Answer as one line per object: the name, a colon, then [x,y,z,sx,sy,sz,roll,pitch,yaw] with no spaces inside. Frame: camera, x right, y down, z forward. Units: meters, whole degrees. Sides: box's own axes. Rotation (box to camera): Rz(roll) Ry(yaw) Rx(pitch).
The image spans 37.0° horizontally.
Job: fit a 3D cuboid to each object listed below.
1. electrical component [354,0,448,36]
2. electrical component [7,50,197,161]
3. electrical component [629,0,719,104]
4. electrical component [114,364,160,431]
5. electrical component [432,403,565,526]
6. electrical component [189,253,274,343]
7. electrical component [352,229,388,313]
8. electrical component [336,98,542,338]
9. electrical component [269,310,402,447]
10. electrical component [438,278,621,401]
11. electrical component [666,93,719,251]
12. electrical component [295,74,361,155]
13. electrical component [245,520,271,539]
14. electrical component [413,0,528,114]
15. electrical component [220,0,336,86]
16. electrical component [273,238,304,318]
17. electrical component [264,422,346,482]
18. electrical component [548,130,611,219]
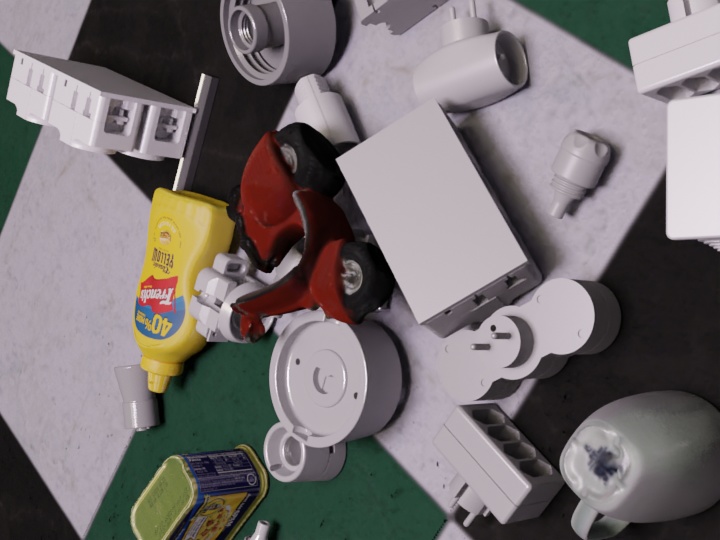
electrical component: [0.039,-0.237,0.852,0.089,0.050,0.055,-29,68,37]
electrical component: [-0.264,-0.163,1.077,0.186,0.105,0.060,28,108,43]
electrical component: [0.218,-0.157,0.686,0.083,0.047,0.075,-17,76,40]
electrical component: [-0.219,0.126,1.066,0.044,0.044,0.065,-10,85,41]
electrical component: [0.090,0.152,0.780,0.083,0.047,0.075,47,117,34]
electrical component: [-0.113,0.031,0.966,0.057,0.058,0.078,28,106,43]
electrical component: [0.000,0.000,0.877,0.081,0.042,0.063,13,98,43]
electrical component: [0.059,-0.037,0.800,0.089,0.062,0.150,-31,65,11]
electrical component: [-0.015,0.087,0.870,0.108,0.060,0.108,-4,85,42]
electrical component: [0.107,0.050,0.754,0.138,0.074,0.052,-33,66,36]
electrical component: [0.239,-0.062,0.659,0.100,0.048,0.099,-2,86,42]
electrical component: [-0.032,-0.130,0.913,0.043,0.043,0.081,-37,63,34]
electrical component: [-0.092,0.250,0.947,0.035,0.035,0.061,25,101,40]
electrical component: [0.081,-0.165,0.813,0.077,0.043,0.079,-14,77,41]
electrical component: [-0.078,-0.210,0.926,0.108,0.060,0.108,26,125,43]
electrical component: [-0.055,0.008,0.926,0.040,0.040,0.078,47,117,34]
electrical component: [-0.047,0.151,0.904,0.055,0.047,0.055,-4,84,42]
electrical component: [0.149,-0.065,0.751,0.035,0.035,0.061,38,115,37]
